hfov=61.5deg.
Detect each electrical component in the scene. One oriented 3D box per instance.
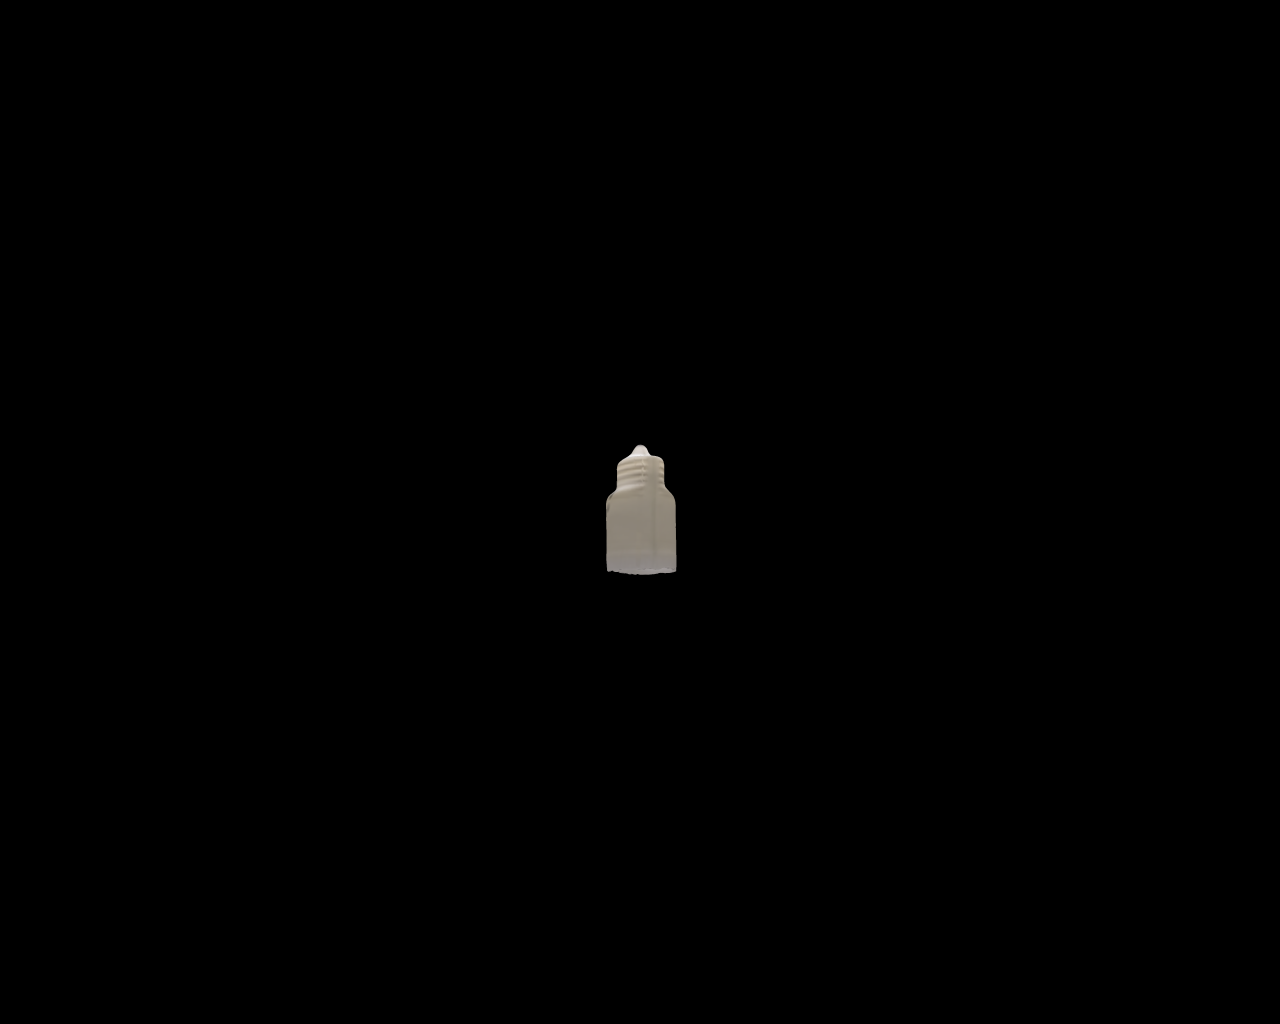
[{"bbox_3d":[0.001,-0.003,0.650,0.043,0.081,0.043,0,-7,0],"label":"electrical component"}]
